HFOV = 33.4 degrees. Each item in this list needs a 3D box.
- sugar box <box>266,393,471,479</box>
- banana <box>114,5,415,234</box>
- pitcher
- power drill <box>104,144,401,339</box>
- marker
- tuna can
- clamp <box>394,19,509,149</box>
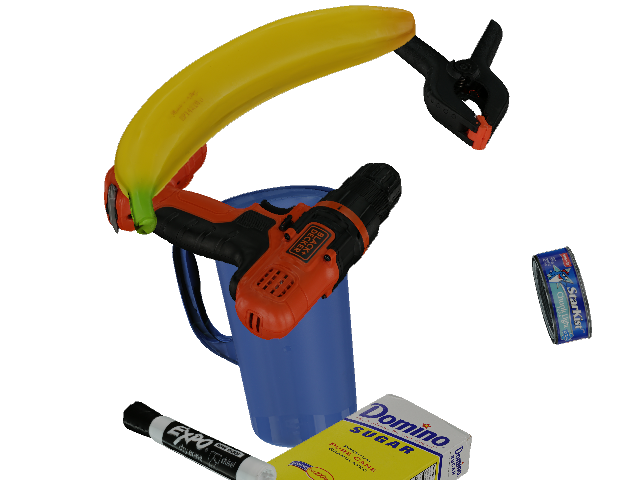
[{"bbox_3d":[0.032,0.187,0.861,0.093,0.048,0.175,24,35,38],"label":"sugar box"},{"bbox_3d":[-0.038,-0.075,0.553,0.197,0.070,0.037,-41,-23,-23],"label":"banana"},{"bbox_3d":[-0.041,0.074,1.047,0.144,0.243,0.149,-19,20,-34],"label":"pitcher"},{"bbox_3d":[-0.052,-0.028,0.802,0.188,0.057,0.184,26,49,20],"label":"power drill"},{"bbox_3d":[-0.077,0.123,0.645,0.121,0.020,0.020,16,10,38],"label":"marker"},{"bbox_3d":[0.218,0.050,0.970,0.034,0.086,0.086,-13,-1,5],"label":"tuna can"},{"bbox_3d":[0.120,-0.154,0.999,0.120,0.171,0.039,0,-44,-1],"label":"clamp"}]
